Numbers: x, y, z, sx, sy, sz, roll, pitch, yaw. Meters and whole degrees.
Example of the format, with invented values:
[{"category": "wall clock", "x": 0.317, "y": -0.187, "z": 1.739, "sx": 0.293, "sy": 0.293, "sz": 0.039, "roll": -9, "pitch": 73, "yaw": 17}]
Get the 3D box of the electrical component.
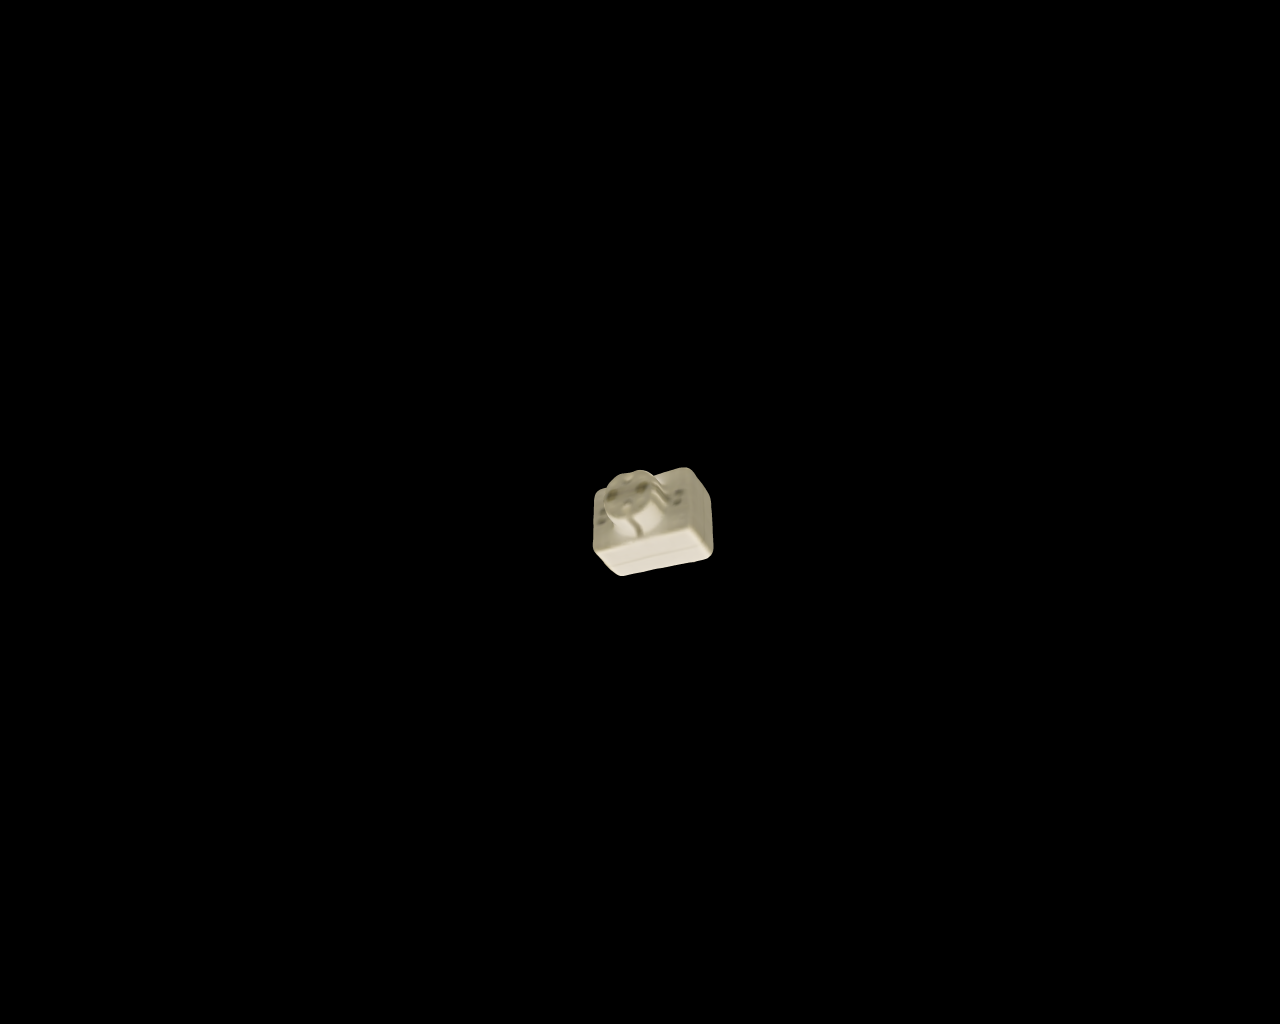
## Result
[{"category": "electrical component", "x": 0.001, "y": -0.003, "z": 0.650, "sx": 0.066, "sy": 0.047, "sz": 0.076, "roll": -14, "pitch": -36, "yaw": 20}]
